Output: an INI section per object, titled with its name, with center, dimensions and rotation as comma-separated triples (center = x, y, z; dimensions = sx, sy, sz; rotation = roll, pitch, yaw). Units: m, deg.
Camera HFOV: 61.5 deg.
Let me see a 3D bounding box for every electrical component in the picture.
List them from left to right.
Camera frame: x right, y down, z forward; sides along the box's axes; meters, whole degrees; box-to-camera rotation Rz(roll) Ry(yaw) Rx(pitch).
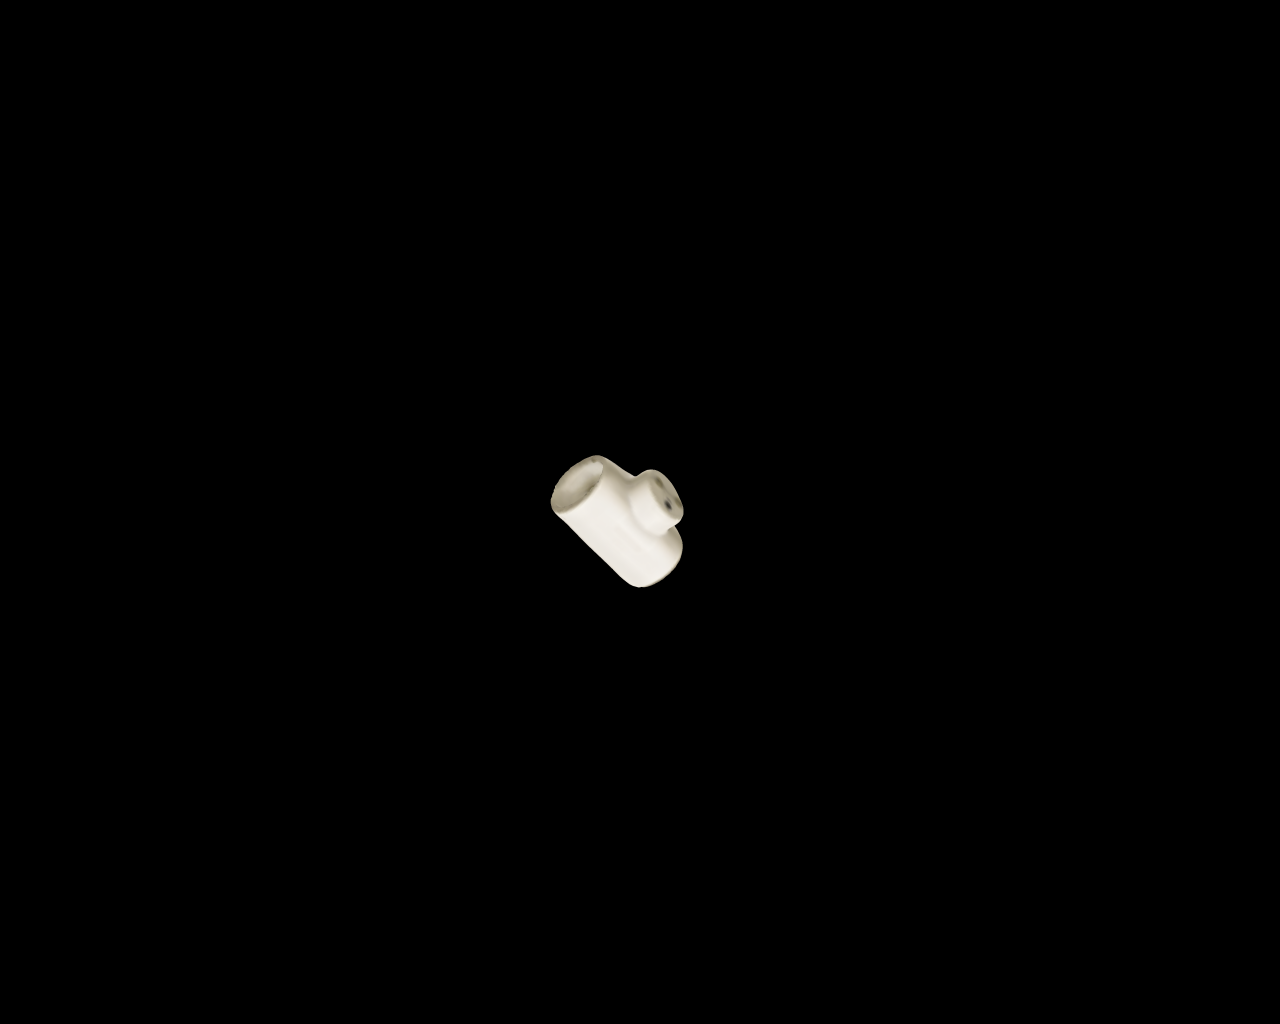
[electrical component]
center = 0.001, -0.003, 0.650
dimensions = 0.079, 0.077, 0.043
rotation = -32, 32, 22
